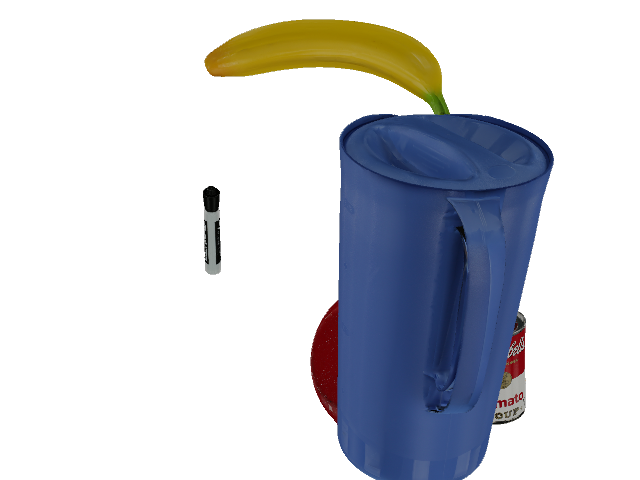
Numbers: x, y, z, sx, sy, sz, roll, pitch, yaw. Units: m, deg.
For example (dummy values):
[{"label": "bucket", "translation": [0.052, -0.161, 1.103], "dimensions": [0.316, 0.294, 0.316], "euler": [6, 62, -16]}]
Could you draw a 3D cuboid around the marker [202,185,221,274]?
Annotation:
[{"label": "marker", "translation": [-0.122, -0.011, 1.199], "dimensions": [0.020, 0.121, 0.020], "euler": [2, 41, -2]}]

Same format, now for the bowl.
[{"label": "bowl", "translation": [0.043, 0.103, 0.933], "dimensions": [0.162, 0.162, 0.055], "euler": [0, -10, 44]}]

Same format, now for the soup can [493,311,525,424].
[{"label": "soup can", "translation": [0.174, 0.126, 1.085], "dimensions": [0.068, 0.102, 0.068], "euler": [-4, 22, 1]}]

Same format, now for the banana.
[{"label": "banana", "translation": [0.011, -0.143, 0.832], "dimensions": [0.198, 0.069, 0.037], "euler": [12, -35, 10]}]

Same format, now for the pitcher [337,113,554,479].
[{"label": "pitcher", "translation": [0.073, 0.047, 0.706], "dimensions": [0.145, 0.243, 0.149], "euler": [20, 31, 29]}]
